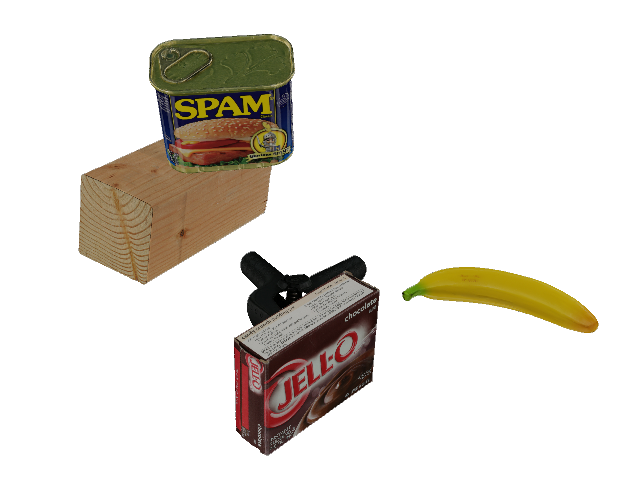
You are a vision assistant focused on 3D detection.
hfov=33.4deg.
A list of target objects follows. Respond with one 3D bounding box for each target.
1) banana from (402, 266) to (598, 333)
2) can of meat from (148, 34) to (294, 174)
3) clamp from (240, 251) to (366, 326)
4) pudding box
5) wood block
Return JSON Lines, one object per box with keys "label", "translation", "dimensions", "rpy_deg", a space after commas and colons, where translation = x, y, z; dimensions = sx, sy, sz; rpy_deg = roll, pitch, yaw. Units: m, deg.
{"label": "banana", "translation": [0.187, 0.060, 1.105], "dimensions": [0.198, 0.037, 0.069], "rpy_deg": [8, 40, 12]}
{"label": "can of meat", "translation": [-0.069, -0.098, 0.778], "dimensions": [0.102, 0.057, 0.084], "rpy_deg": [-4, -41, -3]}
{"label": "clamp", "translation": [-0.032, 0.047, 0.967], "dimensions": [0.120, 0.039, 0.171], "rpy_deg": [0, 18, 15]}
{"label": "pudding box", "translation": [-0.009, 0.085, 0.753], "dimensions": [0.039, 0.090, 0.113], "rpy_deg": [31, 46, 32]}
{"label": "wood block", "translation": [-0.145, -0.046, 1.103], "dimensions": [0.090, 0.091, 0.205], "rpy_deg": [24, 32, 23]}
